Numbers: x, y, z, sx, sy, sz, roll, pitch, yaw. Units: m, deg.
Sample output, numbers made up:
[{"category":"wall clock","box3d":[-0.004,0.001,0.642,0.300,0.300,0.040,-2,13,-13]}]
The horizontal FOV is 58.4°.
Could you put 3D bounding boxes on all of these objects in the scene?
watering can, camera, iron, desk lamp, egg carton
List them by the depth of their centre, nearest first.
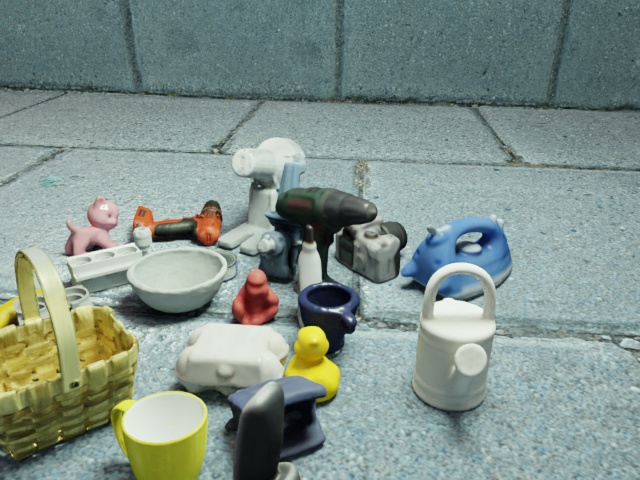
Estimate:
[{"category":"watering can","box3d":[0.183,0.124,0.756,0.101,0.194,0.172,-7,25,-18]},{"category":"egg carton","box3d":[-0.121,0.168,0.796,0.150,0.069,0.107,3,24,4]},{"category":"iron","box3d":[0.279,0.015,1.069,0.259,0.141,0.118,-15,29,-31]},{"category":"camera","box3d":[0.118,0.002,1.140,0.137,0.101,0.142,-15,29,-32]},{"category":"desk lamp","box3d":[-0.123,-0.105,1.229,0.117,0.214,0.204,13,27,24]}]

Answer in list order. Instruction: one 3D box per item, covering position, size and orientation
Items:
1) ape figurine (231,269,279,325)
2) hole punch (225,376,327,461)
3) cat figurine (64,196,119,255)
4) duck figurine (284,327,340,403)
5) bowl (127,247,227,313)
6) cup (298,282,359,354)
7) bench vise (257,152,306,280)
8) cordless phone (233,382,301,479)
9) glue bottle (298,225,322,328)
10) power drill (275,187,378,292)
[{"category":"ape figurine","box3d":[-0.106,0.092,0.939,0.078,0.092,0.076,1,24,-1]},{"category":"hole punch","box3d":[-0.056,0.202,0.697,0.109,0.091,0.100,-11,27,-25]},{"category":"cat figurine","box3d":[-0.461,-0.034,1.173,0.067,0.118,0.128,18,29,33]},{"category":"duck figurine","box3d":[-0.010,0.164,0.790,0.077,0.086,0.104,-5,25,-13]},{"category":"bowl","box3d":[-0.241,0.078,0.986,0.167,0.075,0.167,1,24,0]},{"category":"cup","box3d":[0.019,0.129,0.859,0.092,0.095,0.117,-12,27,-27]},{"category":"bench vise","box3d":[-0.051,-0.045,1.092,0.121,0.220,0.207,2,24,3]},{"category":"cordless phone","box3d":[-0.078,0.229,0.519,0.094,0.185,0.148,12,26,23]},{"category":"glue bottle","box3d":[-0.018,0.056,0.925,0.037,0.173,0.078,-3,25,-10]},{"category":"power drill","box3d":[0.009,0.004,0.999,0.076,0.208,0.228,-20,32,-39]}]
